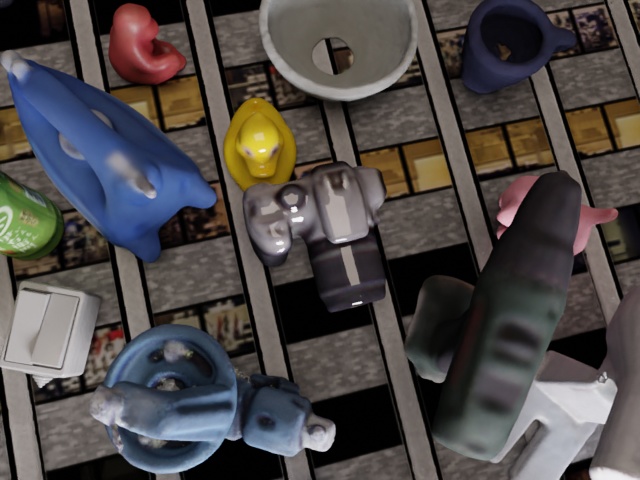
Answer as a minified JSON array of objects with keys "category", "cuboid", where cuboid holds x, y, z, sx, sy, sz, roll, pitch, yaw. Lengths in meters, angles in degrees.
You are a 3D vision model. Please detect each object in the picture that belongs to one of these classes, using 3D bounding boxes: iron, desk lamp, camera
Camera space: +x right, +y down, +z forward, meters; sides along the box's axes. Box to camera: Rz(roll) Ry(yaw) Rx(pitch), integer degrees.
[{"category":"iron","cuboid":[-0.224,-0.102,0.538,0.258,0.141,0.119,42,79,3]},{"category":"desk lamp","cuboid":[0.260,0.145,0.504,0.118,0.213,0.203,40,79,3]},{"category":"camera","cuboid":[0.005,0.002,0.562,0.143,0.100,0.137,-13,81,-8]}]

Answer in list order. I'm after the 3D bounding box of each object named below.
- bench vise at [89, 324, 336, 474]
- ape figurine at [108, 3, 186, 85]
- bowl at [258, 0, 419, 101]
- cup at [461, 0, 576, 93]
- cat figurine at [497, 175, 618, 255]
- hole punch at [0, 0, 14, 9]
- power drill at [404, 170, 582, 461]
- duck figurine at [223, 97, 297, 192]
[{"category":"bench vise","cuboid":[-0.089,0.127,0.470,0.207,0.219,0.121,-3,80,-6]},{"category":"ape figurine","cuboid":[-0.184,-0.205,0.586,0.076,0.092,0.078,-21,82,-9]},{"category":"bowl","cuboid":[0.017,-0.217,0.616,0.167,0.074,0.167,1,80,-5]},{"category":"cup","cuboid":[0.204,-0.202,0.621,0.118,0.095,0.092,-2,80,-6]},{"category":"cat figurine","cuboid":[0.233,-0.029,0.581,0.128,0.117,0.067,9,79,-4]},{"category":"hole punch","cuboid":[-0.385,-0.287,0.581,0.101,0.091,0.108,-21,82,-9]},{"category":"power drill","cuboid":[0.143,0.068,0.509,0.075,0.208,0.230,18,79,-2]},{"category":"duck figurine","cuboid":[-0.061,-0.101,0.582,0.077,0.086,0.104,-5,80,-6]}]
